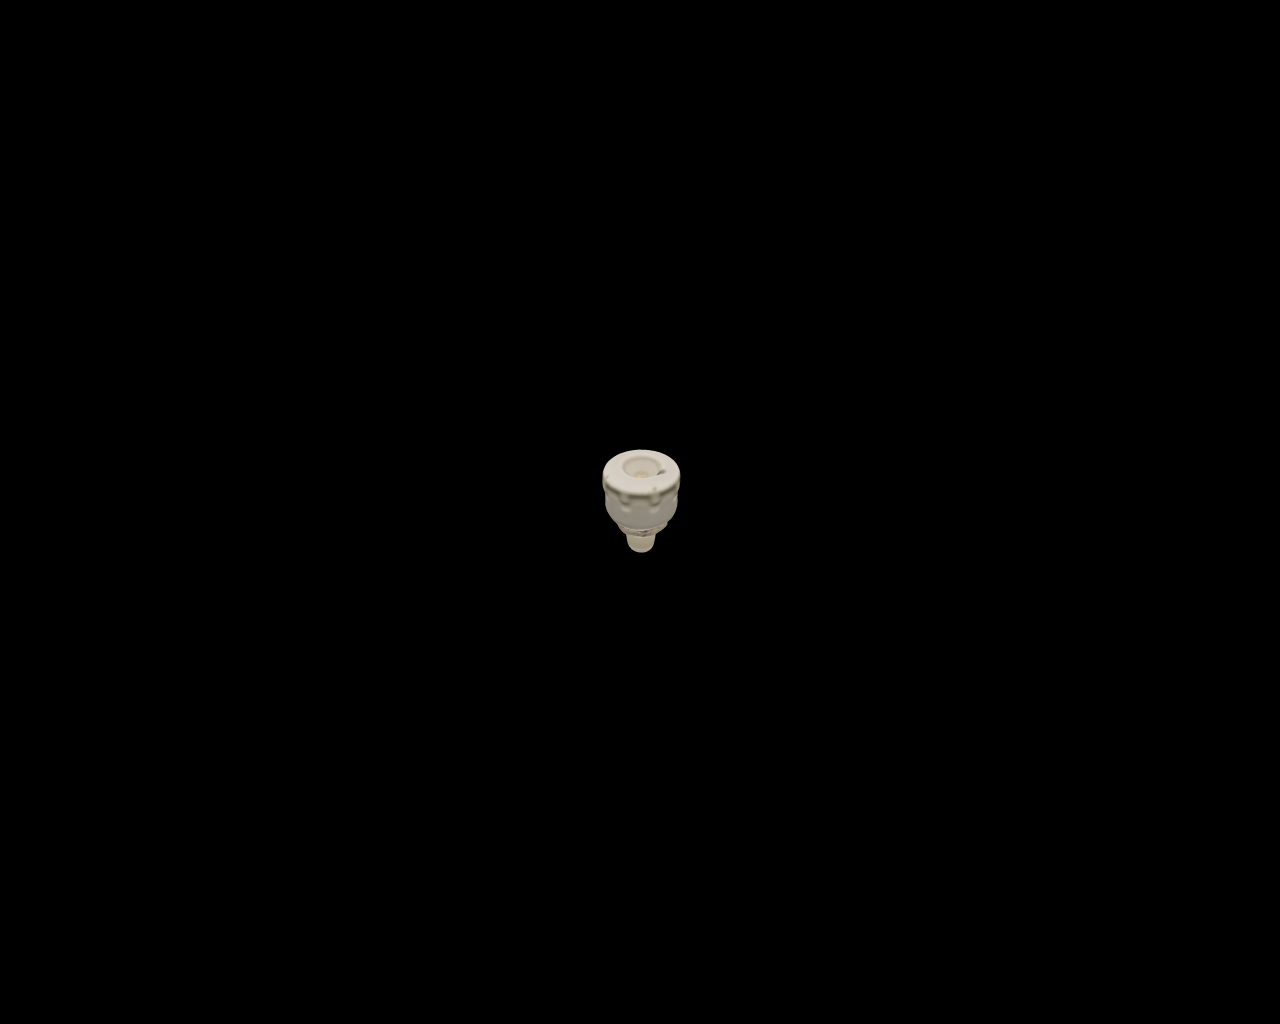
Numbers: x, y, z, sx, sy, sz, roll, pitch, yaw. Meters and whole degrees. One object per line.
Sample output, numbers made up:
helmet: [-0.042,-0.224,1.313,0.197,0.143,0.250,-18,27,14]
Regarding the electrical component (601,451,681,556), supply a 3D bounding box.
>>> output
electrical component: [0.001,-0.003,0.650,0.048,0.062,0.048,0,35,0]
